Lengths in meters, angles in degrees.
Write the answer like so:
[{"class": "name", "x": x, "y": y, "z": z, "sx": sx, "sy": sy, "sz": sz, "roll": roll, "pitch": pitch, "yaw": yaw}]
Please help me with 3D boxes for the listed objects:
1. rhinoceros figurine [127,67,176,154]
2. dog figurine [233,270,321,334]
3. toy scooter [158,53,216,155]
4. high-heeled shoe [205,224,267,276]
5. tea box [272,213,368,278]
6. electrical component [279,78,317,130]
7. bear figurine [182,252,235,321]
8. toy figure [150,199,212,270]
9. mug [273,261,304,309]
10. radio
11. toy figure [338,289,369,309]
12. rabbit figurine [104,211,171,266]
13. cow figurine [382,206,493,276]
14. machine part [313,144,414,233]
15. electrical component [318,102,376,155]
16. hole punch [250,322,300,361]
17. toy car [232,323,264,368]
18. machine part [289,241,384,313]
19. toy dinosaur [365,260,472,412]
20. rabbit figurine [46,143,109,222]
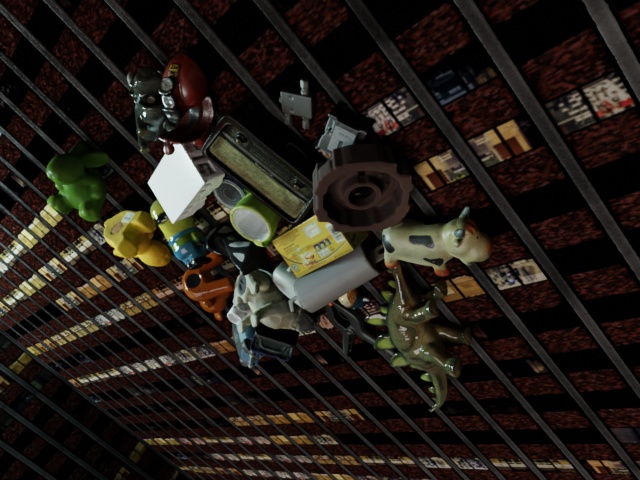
[{"class": "rhinoceros figurine", "x": -0.314, "y": -0.242, "z": 1.009, "sx": 0.190, "sy": 0.073, "sz": 0.112, "roll": 121, "pitch": 135, "yaw": -64}, {"class": "dog figurine", "x": -0.096, "y": 0.139, "z": 1.272, "sx": 0.190, "sy": 0.172, "sz": 0.121, "roll": 1, "pitch": 170, "yaw": -33}, {"class": "toy scooter", "x": -0.242, "y": -0.225, "z": 0.946, "sx": 0.075, "sy": 0.135, "sz": 0.183, "roll": 16, "pitch": 137, "yaw": 20}, {"class": "high-heeled shoe", "x": -0.206, "y": 0.035, "z": 1.188, "sx": 0.249, "sy": 0.145, "sz": 0.086, "roll": -11, "pitch": 124, "yaw": 38}, {"class": "tea box", "x": -0.002, "y": -0.003, "z": 1.056, "sx": 0.170, "sy": 0.068, "sz": 0.098, "roll": -26, "pitch": 101, "yaw": 42}, {"class": "electrical component", "x": -0.038, "y": -0.230, "z": 0.899, "sx": 0.063, "sy": 0.021, "sz": 0.093, "roll": 18, "pitch": 139, "yaw": 17}, {"class": "bear figurine", "x": -0.264, "y": 0.124, "z": 1.362, "sx": 0.132, "sy": 0.120, "sz": 0.195, "roll": -27, "pitch": 154, "yaw": 2}, {"class": "toy figure", "x": -0.313, "y": -0.019, "z": 1.212, "sx": 0.180, "sy": 0.082, "sz": 0.089, "roll": 62, "pitch": -177, "yaw": 9}, {"class": "mug", "x": -0.053, "y": 0.089, "z": 1.199, "sx": 0.107, "sy": 0.081, "sz": 0.109, "roll": 29, "pitch": 147, "yaw": 17}, {"class": "radio", "x": -0.092, "y": -0.142, "z": 0.984, "sx": 0.229, "sy": 0.073, "sz": 0.131, "roll": 37, "pitch": 141, "yaw": -8}, {"class": "toy figure", "x": 0.044, "y": 0.099, "z": 1.167, "sx": 0.058, "sy": 0.064, "sz": 0.154, "roll": -40, "pitch": 110, "yaw": 2}, {"class": "rabbit figurine", "x": -0.460, "y": 0.014, "z": 1.360, "sx": 0.163, "sy": 0.122, "sz": 0.173, "roll": -1, "pitch": 149, "yaw": 37}, {"class": "cow figurine", "x": 0.203, "y": -0.001, "z": 0.941, "sx": 0.195, "sy": 0.085, "sz": 0.127, "roll": 9, "pitch": 142, "yaw": 27}, {"class": "machine part", "x": 0.069, "y": -0.084, "z": 0.899, "sx": 0.179, "sy": 0.056, "sz": 0.179, "roll": -4, "pitch": 141, "yaw": -3}, {"class": "electrical component", "x": 0.038, "y": -0.164, "z": 0.901, "sx": 0.075, "sy": 0.048, "sz": 0.119, "roll": 30, "pitch": 139, "yaw": 2}, {"class": "hole punch", "x": -0.108, "y": 0.231, "z": 1.342, "sx": 0.142, "sy": 0.116, "sz": 0.092, "roll": 16, "pitch": 132, "yaw": 0}, {"class": "toy car", "x": -0.172, "y": 0.253, "z": 1.422, "sx": 0.103, "sy": 0.162, "sz": 0.109, "roll": -7, "pitch": 131, "yaw": -21}, {"class": "machine part", "x": 0.034, "y": 0.074, "z": 1.077, "sx": 0.243, "sy": 0.079, "sz": 0.079, "roll": -32, "pitch": 112, "yaw": 20}, {"class": "toy dinosaur", "x": 0.216, "y": 0.215, "z": 1.146, "sx": 0.199, "sy": 0.105, "sz": 0.470, "roll": -1, "pitch": 122, "yaw": 43}, {"class": "rabbit figurine", "x": -0.544, "y": -0.140, "z": 1.215, "sx": 0.121, "sy": 0.159, "sz": 0.170, "roll": 24, "pitch": 159, "yaw": 7}]
